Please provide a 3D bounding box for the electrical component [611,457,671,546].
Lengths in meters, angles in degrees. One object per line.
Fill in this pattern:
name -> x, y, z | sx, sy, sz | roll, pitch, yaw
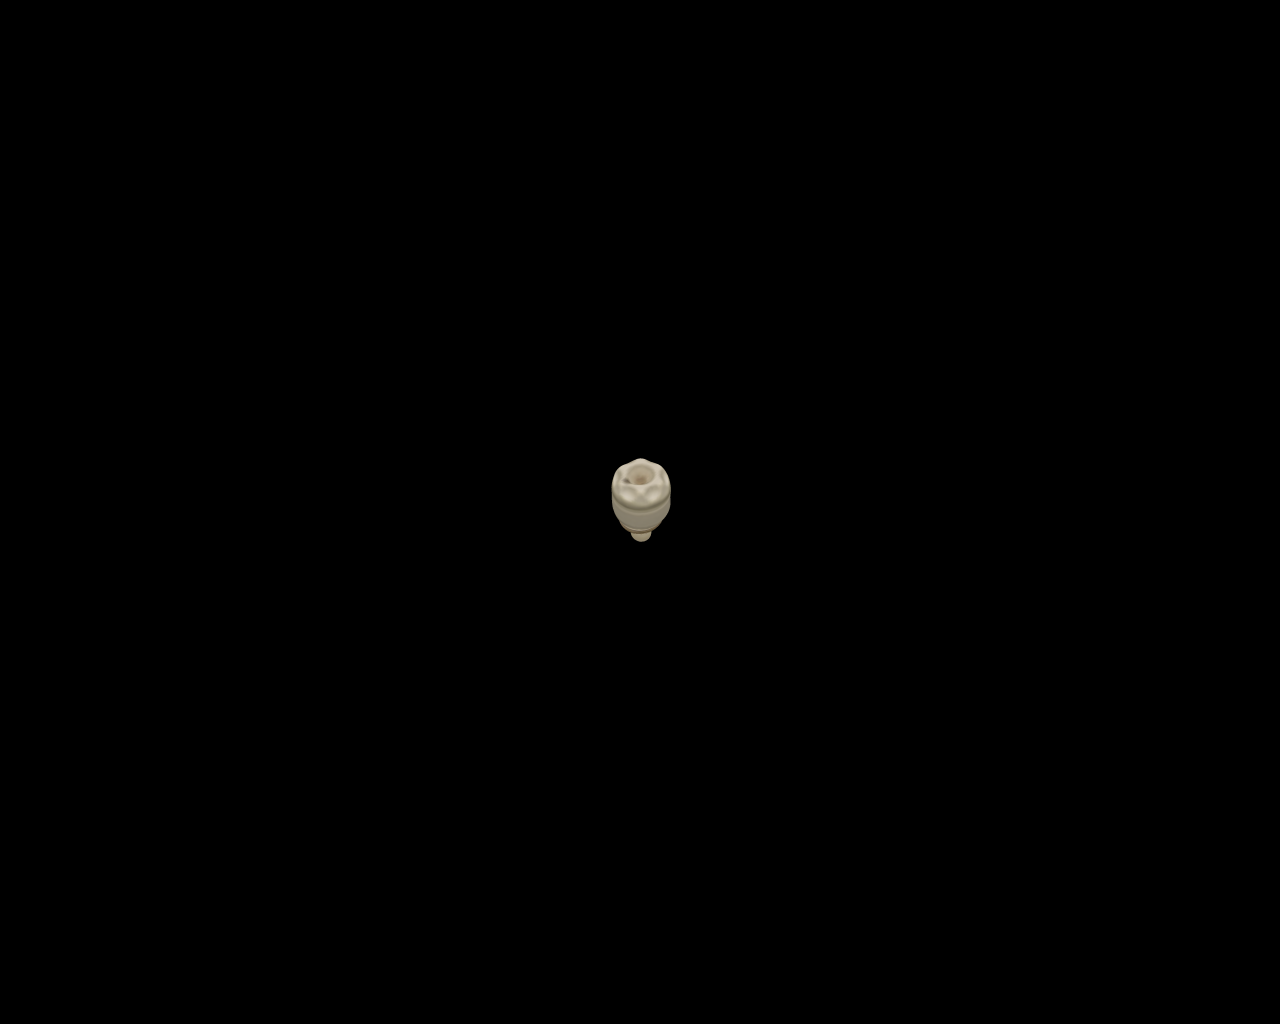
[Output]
electrical component -> 0.001, -0.003, 0.650 | 0.035, 0.035, 0.061 | 0, -40, 0
